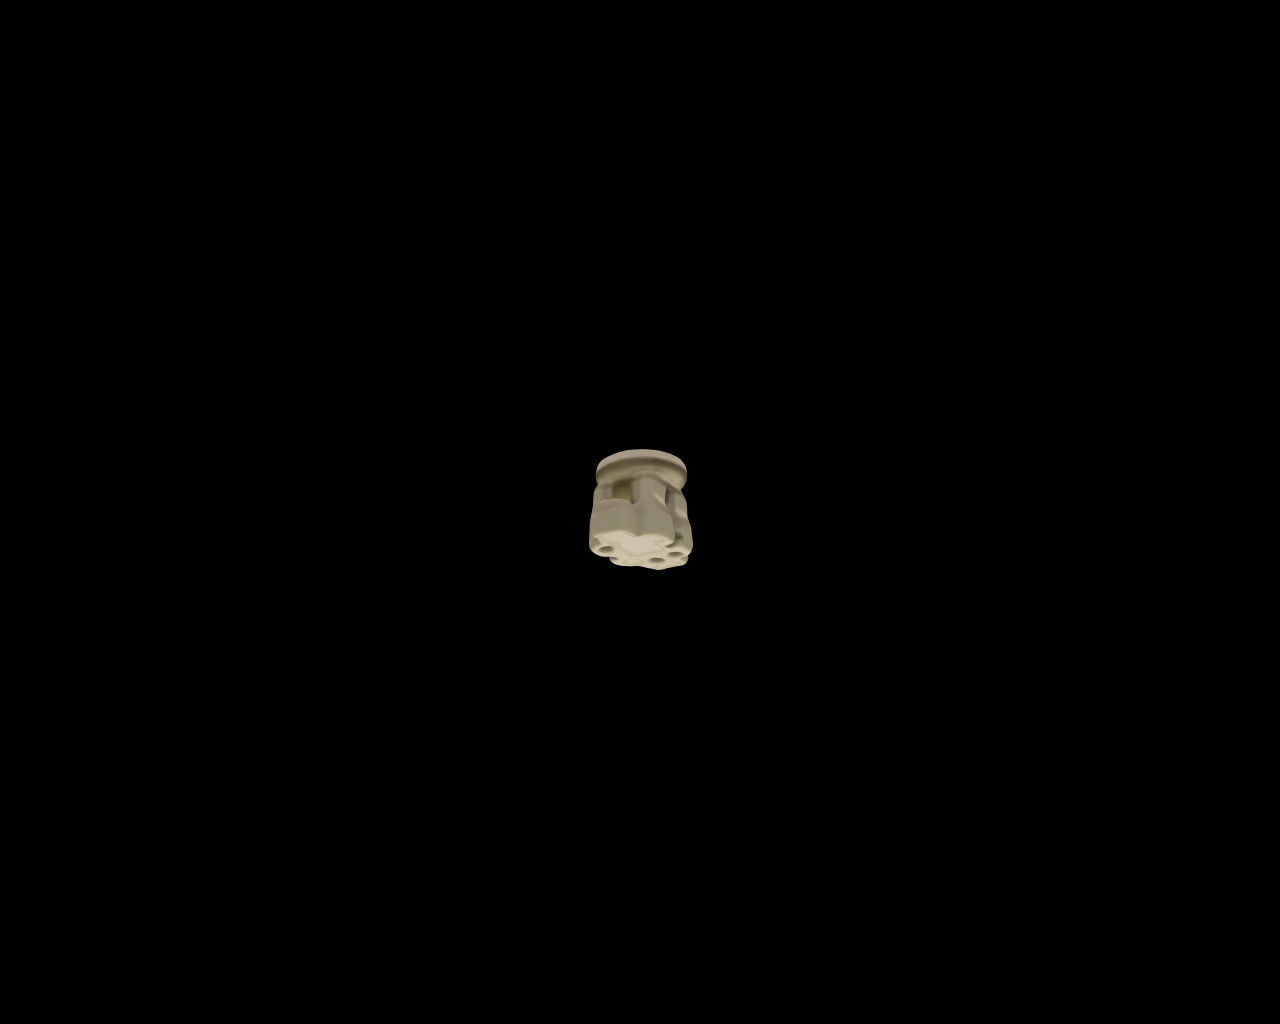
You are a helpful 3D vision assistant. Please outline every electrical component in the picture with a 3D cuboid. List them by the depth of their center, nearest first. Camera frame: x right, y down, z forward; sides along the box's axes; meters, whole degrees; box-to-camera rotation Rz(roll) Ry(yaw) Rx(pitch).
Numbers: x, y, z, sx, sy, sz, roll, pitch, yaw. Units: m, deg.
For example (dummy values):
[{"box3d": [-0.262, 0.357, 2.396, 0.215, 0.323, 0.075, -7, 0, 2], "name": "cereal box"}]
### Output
[{"box3d": [0.001, -0.003, 0.650, 0.058, 0.057, 0.078, -13, -26, 29], "name": "electrical component"}]
